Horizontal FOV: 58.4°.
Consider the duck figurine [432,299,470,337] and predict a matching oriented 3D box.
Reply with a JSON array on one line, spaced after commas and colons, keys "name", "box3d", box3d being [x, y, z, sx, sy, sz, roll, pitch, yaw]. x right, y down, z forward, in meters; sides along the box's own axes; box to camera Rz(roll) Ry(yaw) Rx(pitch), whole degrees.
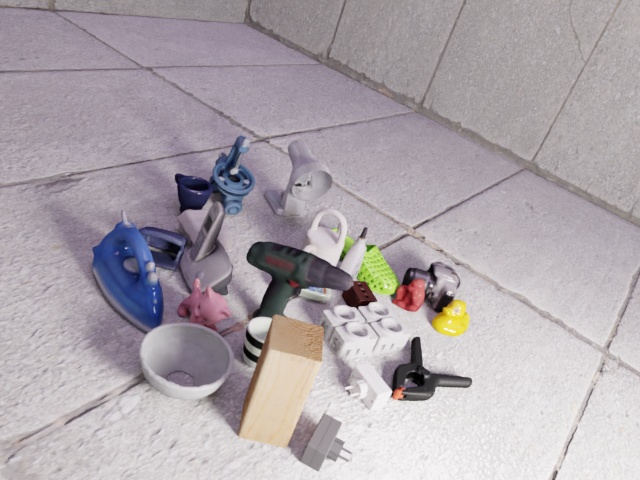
[{"name": "duck figurine", "box3d": [0.339, 0.188, 1.436, 0.105, 0.086, 0.077, 0, 35, -32]}]

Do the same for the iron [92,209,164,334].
[{"name": "iron", "box3d": [-0.366, 0.058, 1.150, 0.119, 0.141, 0.257, -7, 39, -39]}]

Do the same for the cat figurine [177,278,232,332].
[{"name": "cat figurine", "box3d": [-0.228, 0.130, 1.140, 0.067, 0.118, 0.127, -3, 37, -36]}]

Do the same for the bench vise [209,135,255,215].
[{"name": "bench vise", "box3d": [-0.253, -0.207, 1.588, 0.122, 0.220, 0.206, -9, 40, -41]}]

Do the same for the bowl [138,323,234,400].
[{"name": "bowl", "box3d": [-0.240, 0.226, 1.015, 0.167, 0.075, 0.167, 16, 29, -9]}]

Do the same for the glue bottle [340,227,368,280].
[{"name": "glue bottle", "box3d": [0.088, 0.041, 1.434, 0.037, 0.173, 0.078, 30, 31, 17]}]

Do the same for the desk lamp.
[{"name": "desk lamp", "box3d": [-0.065, -0.166, 1.646, 0.118, 0.213, 0.202, 1, 34, -31]}]

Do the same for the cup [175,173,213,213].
[{"name": "cup", "box3d": [-0.345, -0.115, 1.503, 0.117, 0.095, 0.092, 33, 31, 21]}]

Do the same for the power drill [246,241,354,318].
[{"name": "power drill", "box3d": [-0.059, 0.107, 1.193, 0.229, 0.208, 0.076, 28, 30, 13]}]

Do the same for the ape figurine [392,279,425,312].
[{"name": "ape figurine", "box3d": [0.236, 0.136, 1.452, 0.076, 0.092, 0.077, 7, 32, -23]}]

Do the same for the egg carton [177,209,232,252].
[{"name": "egg carton", "box3d": [-0.282, -0.019, 1.409, 0.107, 0.069, 0.150, -4, 38, -37]}]

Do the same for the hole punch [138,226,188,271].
[{"name": "hole punch", "box3d": [-0.360, 0.002, 1.302, 0.109, 0.091, 0.101, 16, 29, -8]}]

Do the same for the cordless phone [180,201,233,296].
[{"name": "cordless phone", "box3d": [-0.236, 0.020, 1.251, 0.094, 0.185, 0.147, -1, 36, -33]}]

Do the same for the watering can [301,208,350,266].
[{"name": "watering can", "box3d": [0.011, 0.004, 1.427, 0.101, 0.194, 0.173, 22, 29, 3]}]

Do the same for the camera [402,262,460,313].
[{"name": "camera", "box3d": [0.296, 0.106, 1.531, 0.137, 0.101, 0.143, 19, 29, -3]}]
